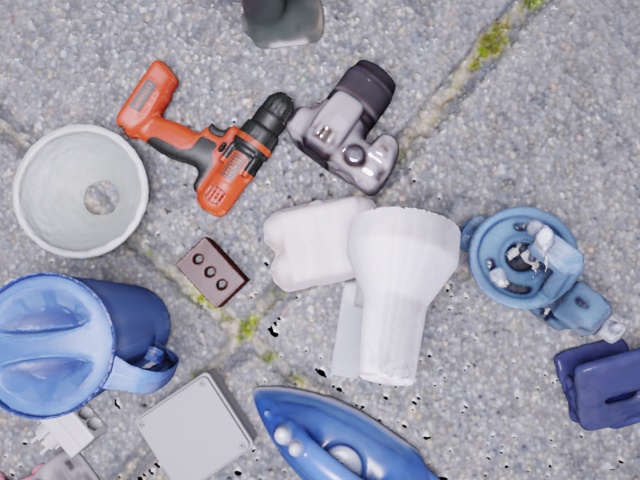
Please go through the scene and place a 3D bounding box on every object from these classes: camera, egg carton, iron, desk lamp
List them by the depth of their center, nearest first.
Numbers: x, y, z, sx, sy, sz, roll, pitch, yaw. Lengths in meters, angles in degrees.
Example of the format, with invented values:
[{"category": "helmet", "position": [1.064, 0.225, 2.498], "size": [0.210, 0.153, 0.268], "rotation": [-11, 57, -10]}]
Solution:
[{"category": "desk lamp", "position": [0.079, 0.075, 0.644], "size": [0.118, 0.213, 0.203], "rotation": [9, 86, 2]}, {"category": "iron", "position": [0.018, 0.262, 0.669], "size": [0.258, 0.141, 0.119], "rotation": [33, 87, 3]}, {"category": "camera", "position": [0.048, -0.148, 0.716], "size": [0.143, 0.101, 0.137], "rotation": [35, 88, 3]}, {"category": "egg carton", "position": [0.007, 0.003, 0.722], "size": [0.150, 0.069, 0.107], "rotation": [-13, 86, 0]}]

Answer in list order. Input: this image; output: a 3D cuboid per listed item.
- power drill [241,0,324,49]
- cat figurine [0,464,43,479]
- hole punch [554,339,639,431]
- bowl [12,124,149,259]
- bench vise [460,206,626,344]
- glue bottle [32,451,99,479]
[{"category": "power drill", "position": [-0.044, -0.306, 0.674], "size": [0.229, 0.208, 0.076], "rotation": [-7, 86, 1]}, {"category": "cat figurine", "position": [-0.401, 0.325, 0.684], "size": [0.128, 0.118, 0.067], "rotation": [-11, 86, 0]}, {"category": "hole punch", "position": [0.357, 0.178, 0.693], "size": [0.108, 0.091, 0.101], "rotation": [-16, 86, 0]}, {"category": "bowl", "position": [-0.291, -0.058, 0.729], "size": [0.167, 0.075, 0.167], "rotation": [0, 86, 1]}, {"category": "bench vise", "position": [0.266, 0.032, 0.640], "size": [0.207, 0.220, 0.121], "rotation": [21, 87, 3]}, {"category": "glue bottle", "position": [-0.312, 0.299, 0.656], "size": [0.037, 0.173, 0.078], "rotation": [-37, 86, -1]}]
